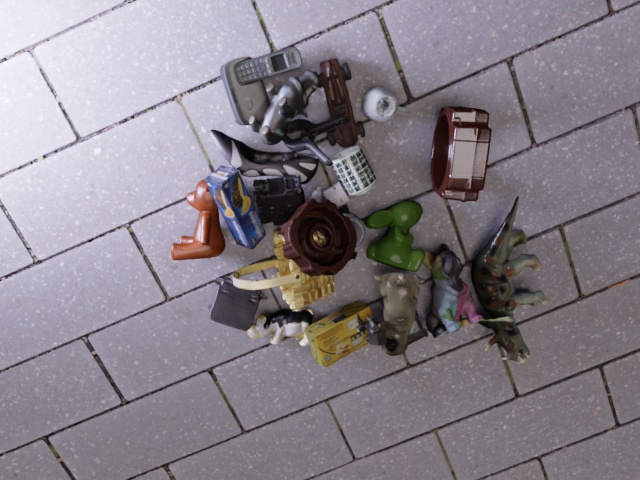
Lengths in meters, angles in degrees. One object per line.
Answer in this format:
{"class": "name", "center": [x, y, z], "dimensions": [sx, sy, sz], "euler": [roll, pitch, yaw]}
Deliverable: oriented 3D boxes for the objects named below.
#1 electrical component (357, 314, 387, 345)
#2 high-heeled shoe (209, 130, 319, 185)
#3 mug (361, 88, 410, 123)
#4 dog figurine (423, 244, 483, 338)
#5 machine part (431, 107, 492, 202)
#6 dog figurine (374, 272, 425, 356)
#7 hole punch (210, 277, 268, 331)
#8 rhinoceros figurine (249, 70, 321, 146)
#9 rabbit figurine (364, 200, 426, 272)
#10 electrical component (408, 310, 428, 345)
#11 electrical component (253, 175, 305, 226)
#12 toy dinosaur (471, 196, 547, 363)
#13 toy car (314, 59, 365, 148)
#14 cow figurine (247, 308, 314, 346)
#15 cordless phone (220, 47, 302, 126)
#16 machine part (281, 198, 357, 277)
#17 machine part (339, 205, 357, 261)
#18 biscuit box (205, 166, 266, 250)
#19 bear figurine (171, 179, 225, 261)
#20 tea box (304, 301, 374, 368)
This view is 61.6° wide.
{"class": "electrical component", "center": [0.126, 0.219, 1.312], "dimensions": [0.045, 0.102, 0.078], "euler": [-7, 92, -21]}
{"class": "high-heeled shoe", "center": [-0.123, -0.205, 1.246], "dimensions": [0.145, 0.086, 0.248], "euler": [-43, 115, 16]}
{"class": "mug", "center": [0.151, -0.300, 1.223], "dimensions": [0.109, 0.107, 0.080], "euler": [19, 106, -7]}
{"class": "dog figurine", "center": [0.313, 0.124, 1.362], "dimensions": [0.108, 0.191, 0.219], "euler": [-13, 76, -18]}
{"class": "machine part", "center": [0.311, -0.197, 1.214], "dimensions": [0.087, 0.201, 0.200], "euler": [3, 107, -2]}
{"class": "dog figurine", "center": [0.190, 0.183, 1.308], "dimensions": [0.121, 0.172, 0.190], "euler": [0, 74, 19]}
{"class": "hole punch", "center": [-0.215, 0.164, 1.363], "dimensions": [0.142, 0.092, 0.115], "euler": [20, 76, -6]}
{"class": "rhinoceros figurine", "center": [-0.071, -0.292, 1.190], "dimensions": [0.190, 0.073, 0.112], "euler": [-53, 145, 7]}
{"class": "rabbit figurine", "center": [0.187, -0.021, 1.324], "dimensions": [0.159, 0.121, 0.170], "euler": [19, 86, -2]}
{"class": "electrical component", "center": [0.216, 0.240, 1.403], "dimensions": [0.119, 0.047, 0.075], "euler": [-29, 67, 3]}
{"class": "electrical component", "center": [-0.091, -0.088, 1.270], "dimensions": [0.115, 0.058, 0.134], "euler": [-7, 144, 4]}
{"class": "toy dinosaur", "center": [0.454, 0.102, 1.364], "dimensions": [0.192, 0.131, 0.404], "euler": [-17, 101, 1]}
{"class": "toy car", "center": [0.044, -0.313, 1.243], "dimensions": [0.089, 0.053, 0.202], "euler": [-13, 108, 4]}
{"class": "cow figurine", "center": [-0.101, 0.216, 1.384], "dimensions": [0.167, 0.068, 0.098], "euler": [5, 101, -8]}
{"class": "cordless phone", "center": [-0.120, -0.347, 1.208], "dimensions": [0.184, 0.089, 0.146], "euler": [-18, 107, -2]}
{"class": "machine part", "center": [-0.003, -0.004, 1.217], "dimensions": [0.179, 0.056, 0.179], "euler": [7, 76, -29]}
{"class": "machine part", "center": [0.054, -0.013, 1.342], "dimensions": [0.084, 0.039, 0.138], "euler": [-21, 105, -6]}
{"class": "biscuit box", "center": [-0.190, -0.071, 1.236], "dimensions": [0.059, 0.063, 0.202], "euler": [-49, 138, -29]}
{"class": "bear figurine", "center": [-0.284, -0.056, 1.267], "dimensions": [0.132, 0.120, 0.195], "euler": [-3, 105, 1]}
{"class": "tea box", "center": [0.056, 0.238, 1.370], "dimensions": [0.170, 0.068, 0.098], "euler": [-23, 107, -20]}
